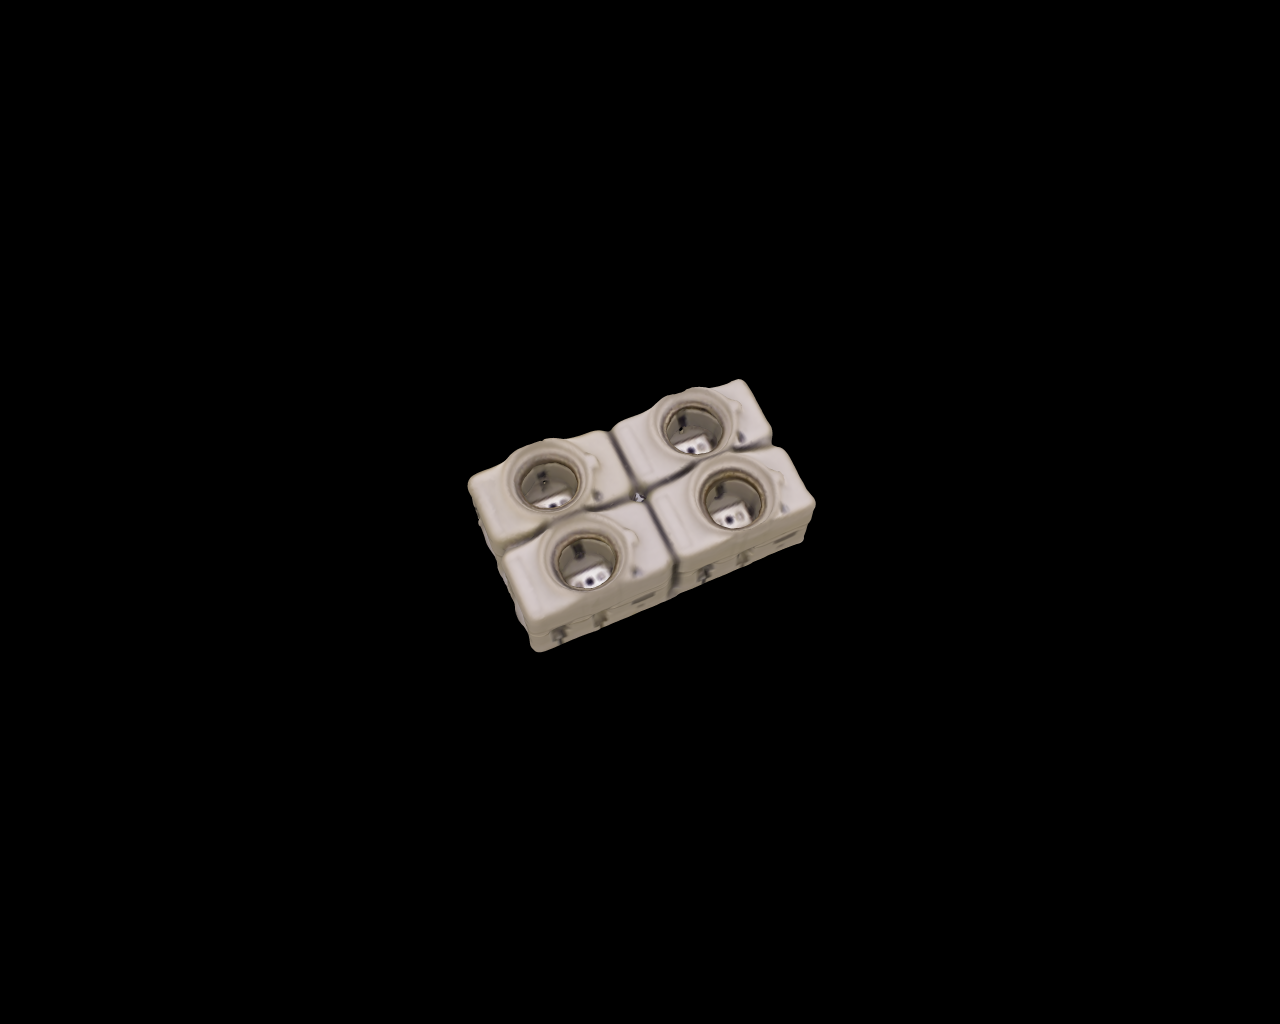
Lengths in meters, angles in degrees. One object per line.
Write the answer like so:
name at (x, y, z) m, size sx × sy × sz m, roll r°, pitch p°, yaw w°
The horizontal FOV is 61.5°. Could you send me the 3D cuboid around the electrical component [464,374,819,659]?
electrical component at (0.001, -0.003, 0.650) m, size 0.186 × 0.105 × 0.060 m, roll -22°, pitch -25°, yaw -10°
